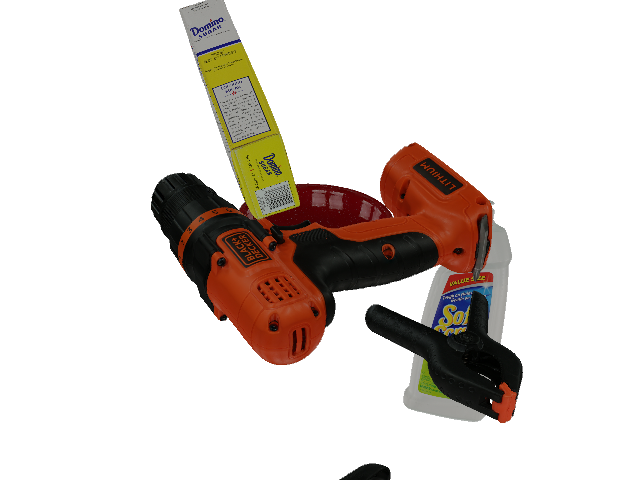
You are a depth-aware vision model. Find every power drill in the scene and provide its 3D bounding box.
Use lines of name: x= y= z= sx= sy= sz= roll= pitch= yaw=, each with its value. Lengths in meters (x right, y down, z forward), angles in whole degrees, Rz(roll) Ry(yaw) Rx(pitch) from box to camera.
power drill: x=0.001 y=-0.007 z=0.690 sx=0.187 sy=0.057 sz=0.185 roll=-19 pitch=41 yaw=-23

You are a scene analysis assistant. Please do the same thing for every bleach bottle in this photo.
bleach bottle: x=0.160 y=0.076 z=1.222 sx=0.103 sy=0.251 sz=0.068 roll=10 pitch=14 yaw=16

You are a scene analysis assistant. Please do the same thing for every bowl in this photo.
bowl: x=-0.006 y=-0.002 z=1.110 sx=0.162 sy=0.055 sz=0.162 roll=2 pitch=29 yaw=-1

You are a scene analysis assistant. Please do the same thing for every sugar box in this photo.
sugar box: x=-0.067 y=-0.112 z=0.885 sx=0.048 sy=0.176 sz=0.093 roll=-18 pitch=-36 yaw=-3

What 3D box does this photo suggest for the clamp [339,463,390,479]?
clamp: x=-0.040 y=0.198 z=0.644 sx=0.210 sy=0.036 sz=0.164 roll=-4 pitch=28 yaw=2

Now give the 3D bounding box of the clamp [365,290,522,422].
clamp: x=0.129 y=0.094 z=0.928 sx=0.120 sy=0.039 sz=0.172 roll=-17 pitch=37 yaw=-24
